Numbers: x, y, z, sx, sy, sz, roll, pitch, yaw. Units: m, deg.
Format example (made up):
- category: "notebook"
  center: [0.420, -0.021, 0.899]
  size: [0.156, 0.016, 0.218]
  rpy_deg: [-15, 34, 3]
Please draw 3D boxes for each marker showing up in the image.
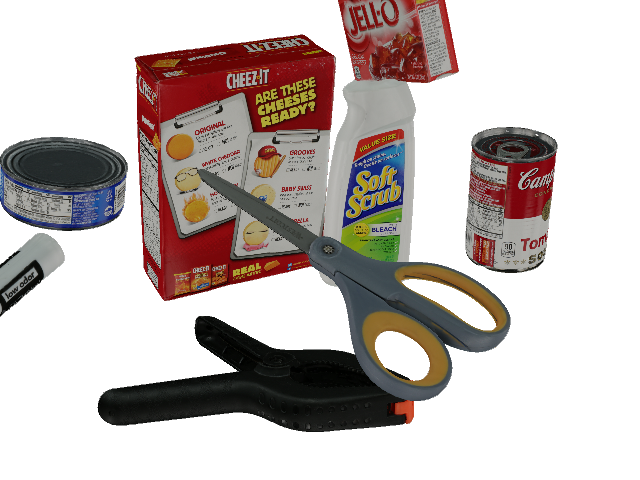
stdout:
- category: "marker"
  center: [-0.162, 0.038, 0.479]
  size: [0.020, 0.020, 0.121]
  rpy_deg: [0, 35, 39]

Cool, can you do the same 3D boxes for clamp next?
- category: "clamp"
  center: [-0.034, 0.098, 0.774]
  size: [0.210, 0.036, 0.164]
  rpy_deg: [3, 19, 12]

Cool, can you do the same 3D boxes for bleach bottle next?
- category: "bleach bottle"
  center: [0.049, -0.076, 1.140]
  size: [0.102, 0.251, 0.068]
  rpy_deg: [-2, 25, -5]

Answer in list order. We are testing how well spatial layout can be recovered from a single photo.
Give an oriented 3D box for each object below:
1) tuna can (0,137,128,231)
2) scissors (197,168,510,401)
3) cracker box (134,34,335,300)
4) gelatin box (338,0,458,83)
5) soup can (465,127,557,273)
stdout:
- category: "tuna can"
  center: [-0.177, -0.040, 0.737]
  size: [0.086, 0.034, 0.086]
  rpy_deg: [8, 26, -4]
- category: "scissors"
  center: [0.003, 0.024, 0.586]
  size: [0.202, 0.096, 0.016]
  rpy_deg: [21, -40, 10]
- category: "cracker box"
  center: [-0.078, -0.066, 0.956]
  size: [0.164, 0.214, 0.072]
  rpy_deg: [-13, 34, -25]
- category: "gelatin box"
  center: [0.048, -0.145, 0.714]
  size: [0.030, 0.073, 0.089]
  rpy_deg: [-23, 20, -27]
- category: "soup can"
  center: [0.154, -0.033, 0.872]
  size: [0.068, 0.102, 0.068]
  rpy_deg: [0, 27, 0]
